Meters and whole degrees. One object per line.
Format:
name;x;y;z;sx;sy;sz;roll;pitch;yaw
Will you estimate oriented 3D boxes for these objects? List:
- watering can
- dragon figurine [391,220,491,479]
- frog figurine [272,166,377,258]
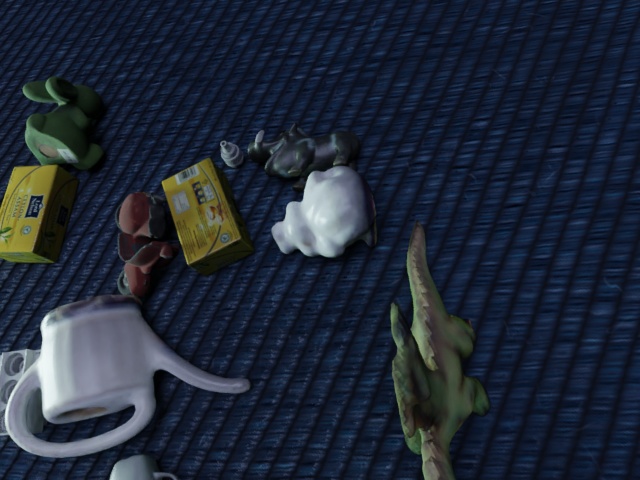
watering can;-0.291;0.184;0.773;0.348;0.102;0.228;-15;64;-7
dragon figurine;0.130;0.135;0.618;0.122;0.239;0.417;-13;68;13
frog figurine;0.002;-0.040;0.785;0.159;0.122;0.138;-9;86;-3
